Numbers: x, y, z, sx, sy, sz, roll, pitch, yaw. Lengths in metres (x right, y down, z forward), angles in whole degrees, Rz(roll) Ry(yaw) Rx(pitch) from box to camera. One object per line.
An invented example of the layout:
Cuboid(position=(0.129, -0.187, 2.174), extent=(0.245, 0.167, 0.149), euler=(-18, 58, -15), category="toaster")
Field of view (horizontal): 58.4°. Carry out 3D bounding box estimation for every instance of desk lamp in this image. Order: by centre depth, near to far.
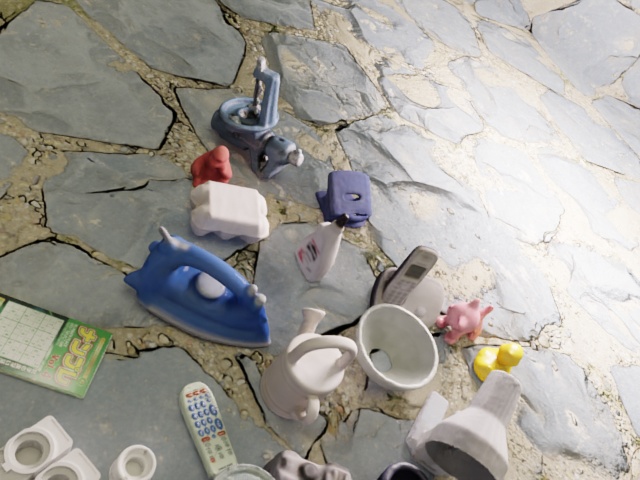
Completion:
Cuboid(position=(0.230, 0.307, 0.922), extent=(0.118, 0.213, 0.203), euler=(39, 45, 2), category="desk lamp")

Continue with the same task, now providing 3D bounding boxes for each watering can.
Cuboid(position=(-0.016, 0.188, 0.883), extent=(0.101, 0.194, 0.172), euler=(-6, 59, -34), category="watering can")

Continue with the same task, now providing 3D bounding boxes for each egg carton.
Cuboid(position=(-0.169, -0.050, 1.067), extent=(0.151, 0.069, 0.107), euler=(8, 52, -25), category="egg carton")

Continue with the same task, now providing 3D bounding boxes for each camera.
Cuboid(position=(-0.016, 0.382, 0.795), extent=(0.143, 0.100, 0.137), euler=(26, 46, -11), category="camera")

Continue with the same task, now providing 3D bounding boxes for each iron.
Cuboid(position=(-0.170, 0.077, 0.916), extent=(0.258, 0.141, 0.119), euler=(30, 46, -7), category="iron")

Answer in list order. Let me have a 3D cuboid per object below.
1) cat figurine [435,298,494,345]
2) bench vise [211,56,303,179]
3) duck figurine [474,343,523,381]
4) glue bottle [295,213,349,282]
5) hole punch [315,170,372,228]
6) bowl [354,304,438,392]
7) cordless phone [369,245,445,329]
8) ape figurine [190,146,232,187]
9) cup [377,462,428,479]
Cuboid(position=(0.296, 0.155, 1.147), extent=(0.128, 0.117, 0.067), euler=(-7, 59, -34), category="cat figurine")
Cuboid(position=(-0.105, -0.248, 1.156), extent=(0.207, 0.219, 0.121), euler=(28, 46, -8), category="bench vise")
Cuboid(position=(0.364, 0.239, 1.144), extent=(0.105, 0.086, 0.077), euler=(-17, 65, -38), category="duck figurine")
Cuboid(position=(0.010, 0.004, 1.058), extent=(0.037, 0.173, 0.078), euler=(-13, 63, -37), category="glue bottle")
Cuboid(position=(0.060, -0.086, 1.216), extent=(0.109, 0.091, 0.101), euler=(0, 56, -31), category="hole punch")
Cuboid(position=(0.126, 0.205, 1.037), extent=(0.168, 0.074, 0.167), euler=(16, 49, -19), category="bowl")
Cuboid(position=(0.191, 0.087, 1.092), extent=(0.148, 0.185, 0.094), euler=(14, 50, -21), category="cordless phone")
Cuboid(position=(-0.203, -0.146, 1.106), extent=(0.078, 0.092, 0.076), euler=(28, 46, -8), category="ape figurine")
Cuboid(position=(0.118, 0.405, 0.861), extent=(0.092, 0.095, 0.117), euler=(-13, 63, -37), category="cup")
